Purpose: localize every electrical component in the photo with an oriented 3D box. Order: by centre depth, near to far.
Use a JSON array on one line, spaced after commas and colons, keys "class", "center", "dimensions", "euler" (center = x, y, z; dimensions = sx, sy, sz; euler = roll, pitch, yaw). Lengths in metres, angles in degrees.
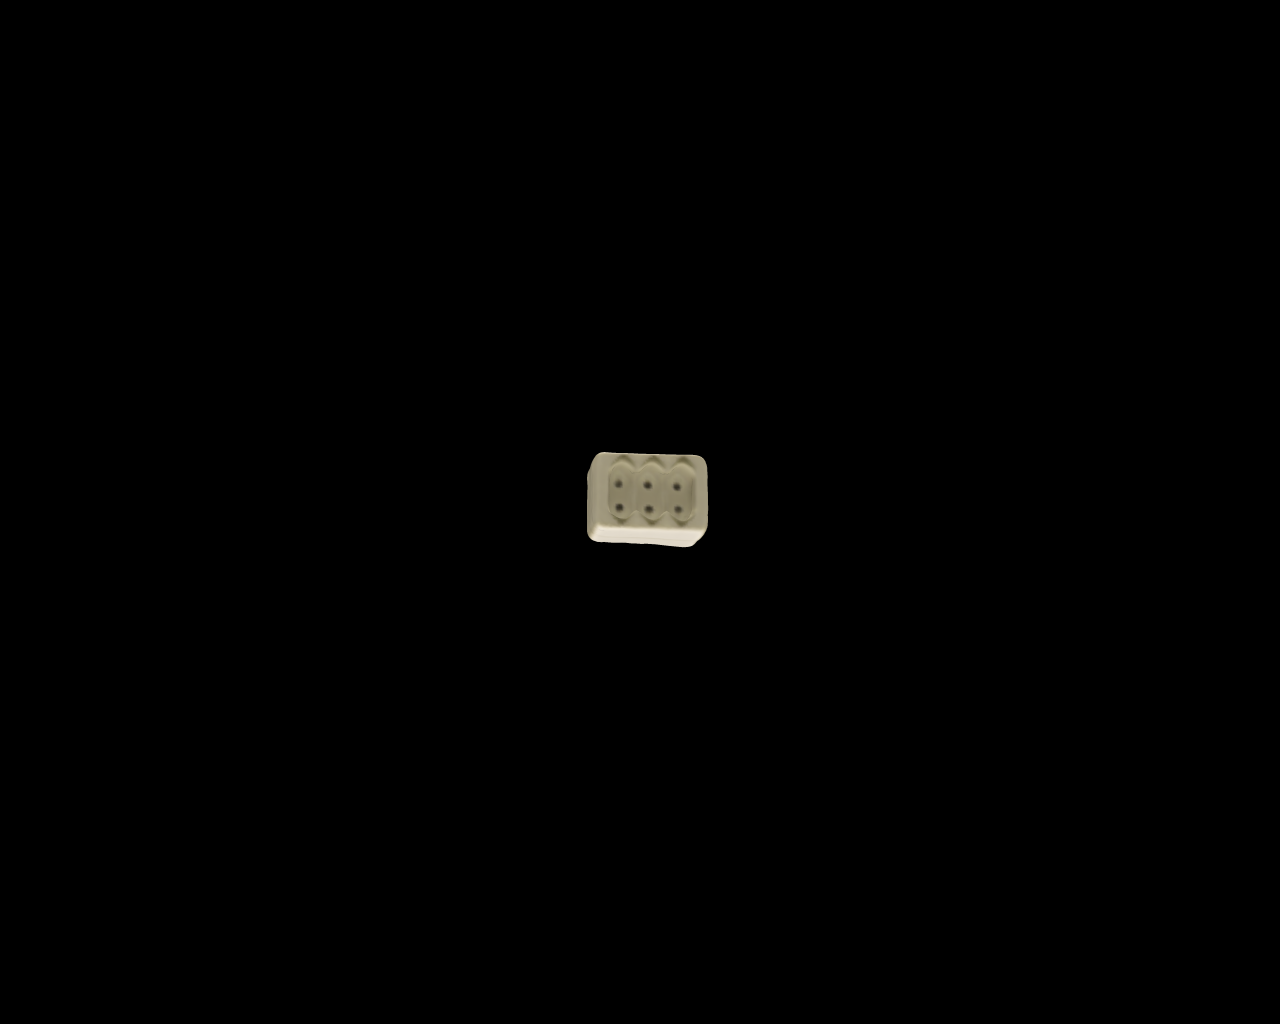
[{"class": "electrical component", "center": [0.001, -0.003, 0.650], "dimensions": [0.066, 0.047, 0.076], "euler": [3, -15, -9]}]
